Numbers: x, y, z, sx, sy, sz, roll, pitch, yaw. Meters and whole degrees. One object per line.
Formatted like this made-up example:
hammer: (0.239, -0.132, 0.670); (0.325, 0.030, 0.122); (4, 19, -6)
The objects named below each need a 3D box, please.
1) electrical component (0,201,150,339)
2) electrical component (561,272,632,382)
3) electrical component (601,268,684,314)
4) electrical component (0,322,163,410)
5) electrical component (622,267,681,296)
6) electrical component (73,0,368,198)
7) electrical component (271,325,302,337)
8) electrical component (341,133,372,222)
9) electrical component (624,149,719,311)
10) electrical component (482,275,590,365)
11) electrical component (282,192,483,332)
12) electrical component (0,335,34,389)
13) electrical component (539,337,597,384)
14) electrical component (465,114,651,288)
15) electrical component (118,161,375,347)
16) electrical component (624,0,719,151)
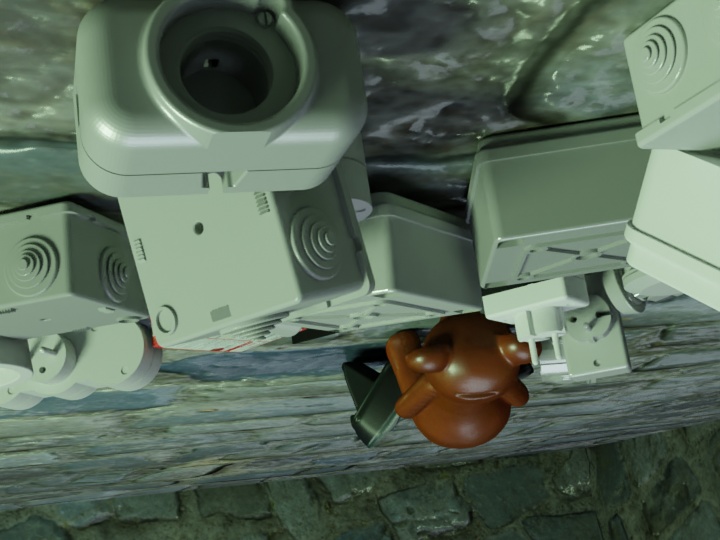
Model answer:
electrical component: (-0.168, 0.004, 0.569); (0.100, 0.048, 0.100); (-10, 167, 15)
electrical component: (0.179, 0.040, 0.843); (0.047, 0.083, 0.076); (-12, 165, 15)
electrical component: (0.216, 0.004, 0.805); (0.055, 0.048, 0.066); (-27, 158, 32)
electrical component: (-0.219, 0.064, 0.768); (0.138, 0.052, 0.073); (-11, 165, 9)
electrical component: (0.212, -0.015, 0.713); (0.080, 0.051, 0.080); (-8, 166, -2)
electrical component: (-0.049, -0.061, 0.373); (0.095, 0.053, 0.059); (-4, 165, -18)
electrical component: (-0.068, 0.021, 0.706); (0.055, 0.045, 0.045); (4, 161, -39)
electrical component: (-0.040, -0.013, 0.526); (0.052, 0.073, 0.138); (0, 164, -29)
electrical component: (0.182, -0.022, 0.474); (0.113, 0.057, 0.078); (-8, -152, -37)
electrical component: (0.132, 0.031, 0.793); (0.066, 0.076, 0.047); (-17, 164, 30)
electrical component: (0.000, 0.000, 0.622); (0.109, 0.056, 0.109); (-11, 167, 32)
electrical component: (-0.248, 0.036, 0.626); (0.108, 0.060, 0.108); (-8, 166, -2)
electrical component: (0.180, 0.060, 0.933); (0.051, 0.080, 0.080); (-5, 166, 9)
electrical component: (0.115, -0.034, 0.571); (0.109, 0.056, 0.108); (-9, 166, 0)
electrical component: (-0.052, -0.019, 0.449); (0.100, 0.099, 0.048); (-19, 175, 36)
electrical component: (0.163, -0.084, 0.414); (0.100, 0.048, 0.100); (-2, 164, -25)
